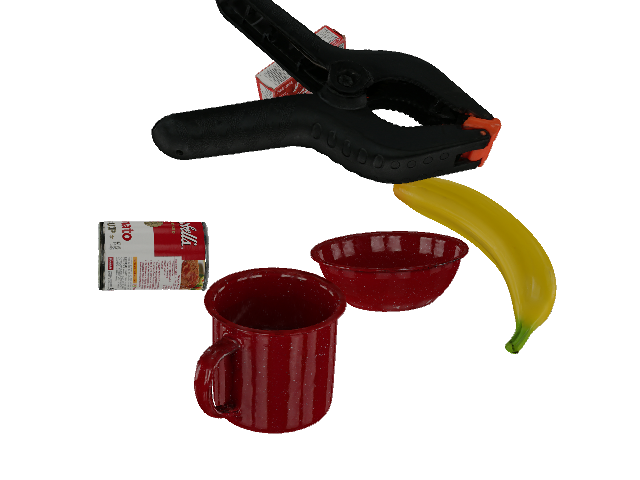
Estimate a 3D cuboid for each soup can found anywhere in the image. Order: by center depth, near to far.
[{"bbox_3d":[-0.163,0.015,1.032,0.102,0.068,0.068,0,0,-13],"label":"soup can"}]

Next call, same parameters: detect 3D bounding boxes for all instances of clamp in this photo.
[{"bbox_3d":[0.002,-0.065,0.542,0.171,0.120,0.039,22,-29,8],"label":"clamp"}]

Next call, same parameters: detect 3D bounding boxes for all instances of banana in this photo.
[{"bbox_3d":[0.129,0.002,0.836,0.069,0.037,0.198,-17,46,-16],"label":"banana"}]

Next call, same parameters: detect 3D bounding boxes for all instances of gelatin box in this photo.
[{"bbox_3d":[-0.014,-0.142,0.972,0.030,0.089,0.073,41,-22,27],"label":"gelatin box"}]

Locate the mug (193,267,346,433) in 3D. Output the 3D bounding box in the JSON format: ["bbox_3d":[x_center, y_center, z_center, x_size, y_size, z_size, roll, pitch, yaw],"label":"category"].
[{"bbox_3d":[-0.038,0.078,0.703,0.093,0.081,0.117,19,29,32],"label":"mug"}]

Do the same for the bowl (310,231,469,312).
[{"bbox_3d":[0.071,0.034,1.090,0.162,0.055,0.162,-3,13,0],"label":"bowl"}]
